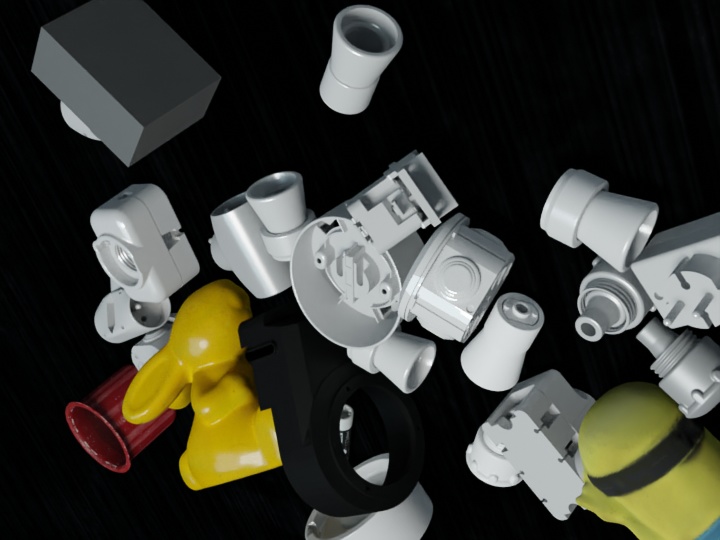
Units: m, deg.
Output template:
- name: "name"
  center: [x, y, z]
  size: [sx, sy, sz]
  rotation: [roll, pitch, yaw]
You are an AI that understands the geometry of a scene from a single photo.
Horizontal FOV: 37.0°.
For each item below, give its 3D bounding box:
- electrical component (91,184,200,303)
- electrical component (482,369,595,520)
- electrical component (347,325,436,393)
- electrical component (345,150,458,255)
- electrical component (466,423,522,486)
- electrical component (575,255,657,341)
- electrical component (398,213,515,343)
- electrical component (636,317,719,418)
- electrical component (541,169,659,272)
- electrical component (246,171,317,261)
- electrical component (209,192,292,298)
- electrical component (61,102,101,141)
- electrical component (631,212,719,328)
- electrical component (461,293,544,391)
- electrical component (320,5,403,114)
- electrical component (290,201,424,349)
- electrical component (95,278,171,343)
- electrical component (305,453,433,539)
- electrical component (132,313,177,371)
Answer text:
- name: "electrical component"
  center: [-0.193, -0.021, 0.952]
  size: [0.054, 0.059, 0.095]
  rotation: [2, 124, 43]
- name: "electrical component"
  center: [0.141, 0.121, 0.758]
  size: [0.089, 0.056, 0.050]
  rotation: [50, 142, -4]
- name: "electrical component"
  center: [0.024, 0.063, 0.829]
  size: [0.055, 0.045, 0.045]
  rotation: [28, 138, 25]
- name: "electrical component"
  center: [0.025, -0.043, 0.708]
  size: [0.042, 0.064, 0.081]
  rotation: [54, -177, -8]
- name: "electrical component"
  center: [0.109, 0.128, 0.807]
  size: [0.048, 0.048, 0.062]
  rotation: [30, 132, 21]
- name: "electrical component"
  center: [0.153, 0.019, 0.652]
  size: [0.048, 0.062, 0.048]
  rotation: [26, 137, 26]
- name: "electrical component"
  center: [0.064, 0.007, 0.714]
  size: [0.051, 0.080, 0.080]
  rotation: [31, 140, 12]
- name: "electrical component"
  center: [0.198, 0.056, 0.657]
  size: [0.062, 0.048, 0.048]
  rotation: [44, 143, 16]
- name: "electrical component"
  center: [0.141, -0.030, 0.634]
  size: [0.055, 0.045, 0.045]
  rotation: [29, 139, 23]
- name: "electrical component"
  center: [-0.057, -0.041, 0.815]
  size: [0.045, 0.045, 0.055]
  rotation: [8, 128, 40]
- name: "electrical component"
  center: [-0.094, -0.019, 0.871]
  size: [0.079, 0.043, 0.077]
  rotation: [-7, 117, 47]
- name: "electrical component"
  center: [-0.208, -0.148, 0.867]
  size: [0.077, 0.043, 0.079]
  rotation: [9, 128, 39]
- name: "electrical component"
  center: [0.192, 0.007, 0.592]
  size: [0.083, 0.076, 0.047]
  rotation: [-23, 105, 51]
- name: "electrical component"
  center: [0.101, 0.047, 0.746]
  size: [0.044, 0.044, 0.065]
  rotation: [36, 136, 15]
- name: "electrical component"
  center: [-0.003, -0.131, 0.688]
  size: [0.044, 0.044, 0.065]
  rotation: [41, 147, 9]
- name: "electrical component"
  center: [0.000, 0.000, 0.781]
  size: [0.099, 0.064, 0.099]
  rotation: [25, 137, 26]
- name: "electrical component"
  center: [-0.217, 0.024, 1.019]
  size: [0.077, 0.043, 0.079]
  rotation: [-20, 71, 51]
- name: "electrical component"
  center: [0.013, 0.218, 0.929]
  size: [0.060, 0.108, 0.108]
  rotation: [51, 143, -15]
- name: "electrical component"
  center: [-0.176, 0.086, 1.036]
  size: [0.080, 0.051, 0.080]
  rotation: [26, 138, 26]
